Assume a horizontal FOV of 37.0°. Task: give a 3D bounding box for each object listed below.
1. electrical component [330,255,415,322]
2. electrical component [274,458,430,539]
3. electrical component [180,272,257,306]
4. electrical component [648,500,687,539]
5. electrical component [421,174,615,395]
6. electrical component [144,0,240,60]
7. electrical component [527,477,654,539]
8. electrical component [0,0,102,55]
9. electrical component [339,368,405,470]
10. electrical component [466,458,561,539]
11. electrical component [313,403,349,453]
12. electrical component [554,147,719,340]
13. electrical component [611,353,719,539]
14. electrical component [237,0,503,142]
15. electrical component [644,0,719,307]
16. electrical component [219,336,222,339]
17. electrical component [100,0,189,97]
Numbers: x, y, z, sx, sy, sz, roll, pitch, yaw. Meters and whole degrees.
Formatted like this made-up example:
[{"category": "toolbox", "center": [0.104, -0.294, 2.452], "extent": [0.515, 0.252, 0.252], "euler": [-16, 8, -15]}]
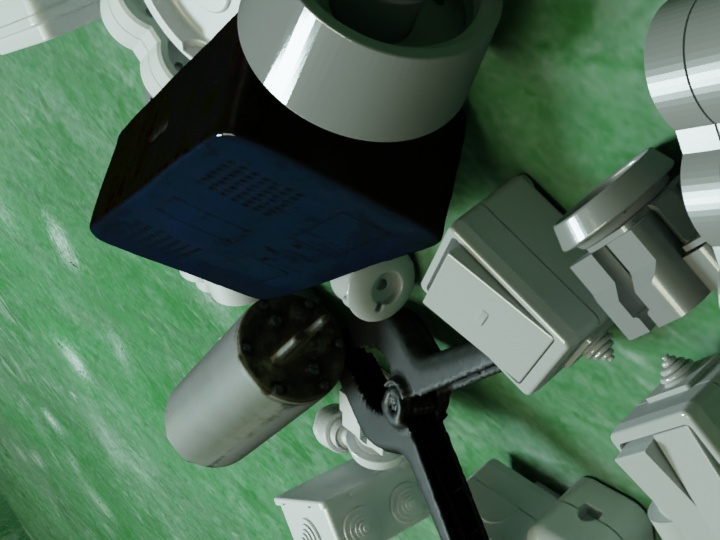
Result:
[{"category": "electrical component", "center": [0.000, 0.000, 0.657], "extent": [0.062, 0.048, 0.048], "euler": [34, 148, 51]}, {"category": "electrical component", "center": [-0.003, 0.175, 0.802], "extent": [0.100, 0.100, 0.048], "euler": [-18, 93, 61]}, {"category": "electrical component", "center": [-0.110, -0.008, 0.803], "extent": [0.138, 0.052, 0.073], "euler": [31, 146, 43]}, {"category": "electrical component", "center": [0.167, 0.119, 0.532], "extent": [0.081, 0.043, 0.043], "euler": [57, 152, -6]}, {"category": "electrical component", "center": [0.083, 0.014, 0.524], "extent": [0.096, 0.061, 0.061], "euler": [46, 152, 15]}, {"category": "electrical component", "center": [-0.068, -0.163, 0.558], "extent": [0.108, 0.060, 0.108], "euler": [37, 148, 28]}, {"category": "electrical component", "center": [0.135, 0.178, 0.631], "extent": [0.054, 0.059, 0.095], "euler": [25, 141, 43]}, {"category": "electrical component", "center": [-0.214, -0.191, 0.735], "extent": [0.113, 0.078, 0.057], "euler": [7, 124, 55]}, {"category": "electrical component", "center": [0.014, 0.106, 0.754], "extent": [0.066, 0.048, 0.055], "euler": [33, 138, 35]}, {"category": "electrical component", "center": [0.096, 0.176, 0.688], "extent": [0.062, 0.061, 0.096], "euler": [29, 144, 39]}, {"category": "electrical component", "center": [-0.012, 0.122, 0.813], "extent": [0.035, 0.035, 0.061], "euler": [62, 163, -16]}, {"category": "electrical component", "center": [0.118, -0.013, 0.443], "extent": [0.057, 0.058, 0.078], "euler": [50, 152, 1]}, {"category": "electrical component", "center": [0.160, 0.082, 0.480], "extent": [0.096, 0.061, 0.062], "euler": [53, 153, 3]}, {"category": "electrical component", "center": [0.008, -0.115, 0.450], "extent": [0.108, 0.108, 0.060], "euler": [48, 146, 12]}, {"category": "electrical component", "center": [0.153, -0.033, 0.360], "extent": [0.074, 0.052, 0.138], "euler": [-2, 113, 58]}, {"category": "electrical component", "center": [-0.066, 0.069, 0.835], "extent": [0.077, 0.044, 0.079], "euler": [55, 153, -2]}, {"category": "electrical component", "center": [-0.137, -0.162, 0.675], "extent": [0.138, 0.052, 0.074], "euler": [58, 152, -7]}]
